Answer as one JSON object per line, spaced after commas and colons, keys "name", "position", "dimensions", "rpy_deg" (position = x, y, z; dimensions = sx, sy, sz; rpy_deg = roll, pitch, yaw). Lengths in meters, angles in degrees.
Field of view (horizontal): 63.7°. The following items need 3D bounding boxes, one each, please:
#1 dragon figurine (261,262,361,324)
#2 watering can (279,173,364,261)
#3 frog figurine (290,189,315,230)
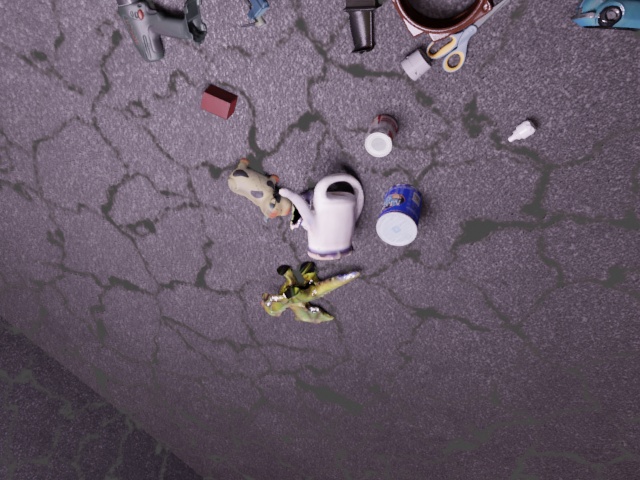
{"name": "dragon figurine", "position": [-0.029, 0.190, 1.660], "dimensions": [0.409, 0.125, 0.238], "rpy_deg": [-6, 141, 24]}
{"name": "watering can", "position": [0.007, -0.053, 1.292], "dimensions": [0.104, 0.350, 0.222], "rpy_deg": [12, 106, 35]}
{"name": "frog figurine", "position": [0.004, -0.073, 1.451], "dimensions": [0.159, 0.125, 0.135], "rpy_deg": [10, 129, -37]}
